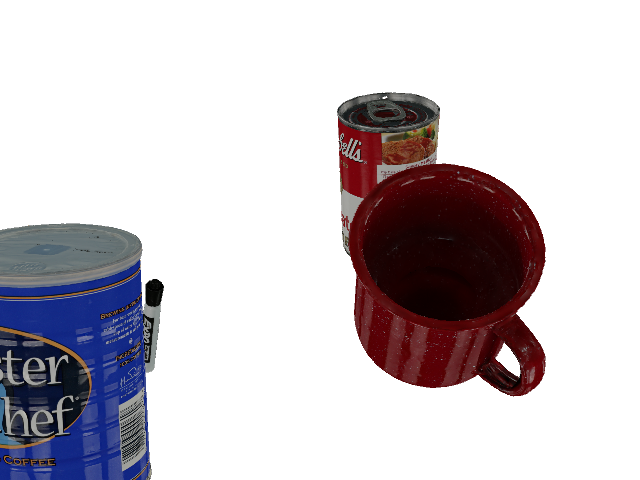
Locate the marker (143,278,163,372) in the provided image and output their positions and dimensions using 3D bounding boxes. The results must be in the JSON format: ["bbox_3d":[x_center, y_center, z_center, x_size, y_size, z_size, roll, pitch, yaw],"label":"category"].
[{"bbox_3d":[-0.179,0.090,1.127,0.020,0.121,0.020,8,35,-6],"label":"marker"}]

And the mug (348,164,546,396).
[{"bbox_3d":[0.067,0.030,0.532,0.093,0.117,0.081,-36,-25,-21],"label":"mug"}]

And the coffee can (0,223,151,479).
[{"bbox_3d":[-0.149,0.070,0.597,0.103,0.140,0.103,0,15,0],"label":"coffee can"}]

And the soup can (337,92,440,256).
[{"bbox_3d":[0.047,-0.042,0.727,0.068,0.102,0.068,-2,27,1],"label":"soup can"}]
